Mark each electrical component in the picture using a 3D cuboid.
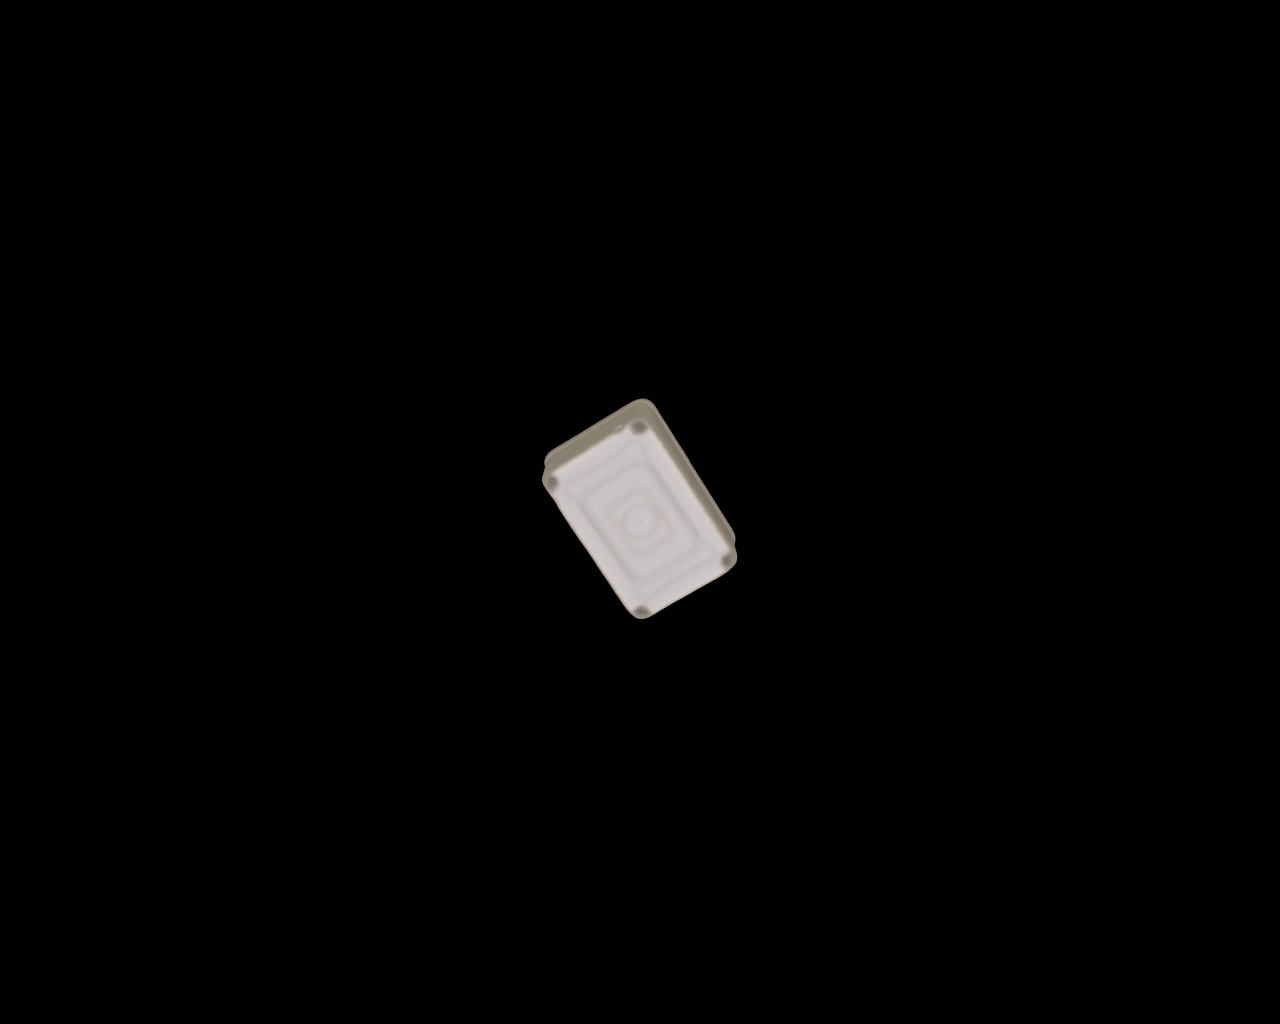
[{"bbox_3d":[0.001,-0.003,0.650,0.078,0.113,0.057,-30,15,9],"label":"electrical component"}]
